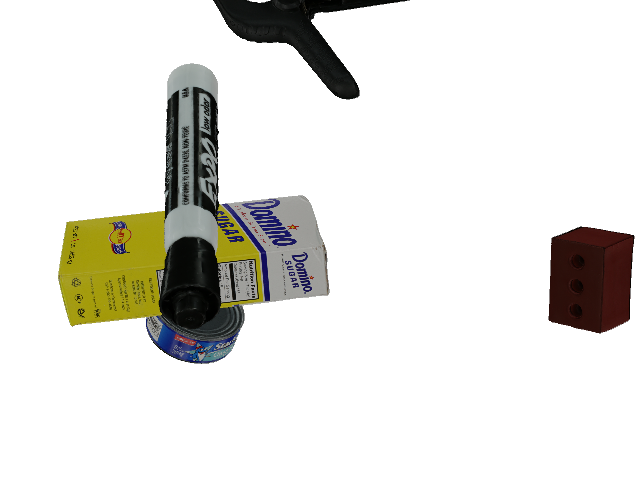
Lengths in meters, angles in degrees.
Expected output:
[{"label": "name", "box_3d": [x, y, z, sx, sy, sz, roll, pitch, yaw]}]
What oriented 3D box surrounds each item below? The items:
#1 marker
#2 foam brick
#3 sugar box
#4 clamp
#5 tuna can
[{"label": "marker", "box_3d": [-0.043, -0.018, 0.359, 0.020, 0.020, 0.121, 0, 43, -7]}, {"label": "foam brick", "box_3d": [0.230, 0.033, 0.909, 0.053, 0.078, 0.051, 12, 21, 42]}, {"label": "sugar box", "box_3d": [-0.088, 0.011, 0.740, 0.176, 0.048, 0.093, -9, 26, -5]}, {"label": "clamp", "box_3d": [-0.010, -0.187, 0.834, 0.172, 0.120, 0.039, 32, -25, 20]}, {"label": "tuna can", "box_3d": [-0.114, 0.072, 0.970, 0.086, 0.034, 0.086, 16, 34, -11]}]
